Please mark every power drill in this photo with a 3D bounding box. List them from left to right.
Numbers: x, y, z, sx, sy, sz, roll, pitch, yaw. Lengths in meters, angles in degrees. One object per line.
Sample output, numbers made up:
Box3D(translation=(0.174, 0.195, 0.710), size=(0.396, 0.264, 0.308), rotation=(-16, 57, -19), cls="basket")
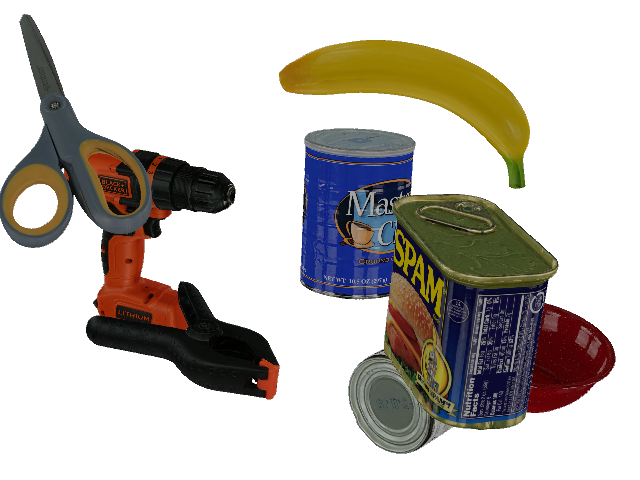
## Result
Box3D(translation=(-0.167, 0.000, 1.078), size=(0.185, 0.188, 0.057), rotation=(12, 29, 22), cls="power drill")

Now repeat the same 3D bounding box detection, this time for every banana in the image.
Box3D(translation=(0.072, -0.103, 0.751), size=(0.197, 0.069, 0.037), rotation=(22, -2, -10), cls="banana")

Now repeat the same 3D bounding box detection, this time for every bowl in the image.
Box3D(translation=(0.198, 0.118, 1.031), size=(0.162, 0.055, 0.162), rotation=(4, 27, -2), cls="bowl")

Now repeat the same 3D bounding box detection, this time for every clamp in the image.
Box3D(translation=(-0.097, 0.082, 0.901), size=(0.172, 0.039, 0.120), rotation=(21, 34, 24), cls="clamp")

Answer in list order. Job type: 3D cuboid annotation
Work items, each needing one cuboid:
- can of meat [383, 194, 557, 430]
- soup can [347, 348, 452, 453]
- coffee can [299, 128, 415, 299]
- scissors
Box3D(translation=(0.070, 0.034, 0.532), size=(0.057, 0.084, 0.102), rotation=(-3, 24, -15), cls="can of meat")
Box3D(translation=(0.074, 0.094, 0.713), size=(0.069, 0.068, 0.102), rotation=(0, 13, 41), cls="soup can")
Box3D(translation=(0.034, -0.027, 1.005), size=(0.103, 0.140, 0.103), rotation=(2, 17, -1), cls="coffee can")
Box3D(translation=(-0.176, -0.066, 0.655), size=(0.096, 0.202, 0.016), rotation=(-31, -32, -20), cls="scissors")
